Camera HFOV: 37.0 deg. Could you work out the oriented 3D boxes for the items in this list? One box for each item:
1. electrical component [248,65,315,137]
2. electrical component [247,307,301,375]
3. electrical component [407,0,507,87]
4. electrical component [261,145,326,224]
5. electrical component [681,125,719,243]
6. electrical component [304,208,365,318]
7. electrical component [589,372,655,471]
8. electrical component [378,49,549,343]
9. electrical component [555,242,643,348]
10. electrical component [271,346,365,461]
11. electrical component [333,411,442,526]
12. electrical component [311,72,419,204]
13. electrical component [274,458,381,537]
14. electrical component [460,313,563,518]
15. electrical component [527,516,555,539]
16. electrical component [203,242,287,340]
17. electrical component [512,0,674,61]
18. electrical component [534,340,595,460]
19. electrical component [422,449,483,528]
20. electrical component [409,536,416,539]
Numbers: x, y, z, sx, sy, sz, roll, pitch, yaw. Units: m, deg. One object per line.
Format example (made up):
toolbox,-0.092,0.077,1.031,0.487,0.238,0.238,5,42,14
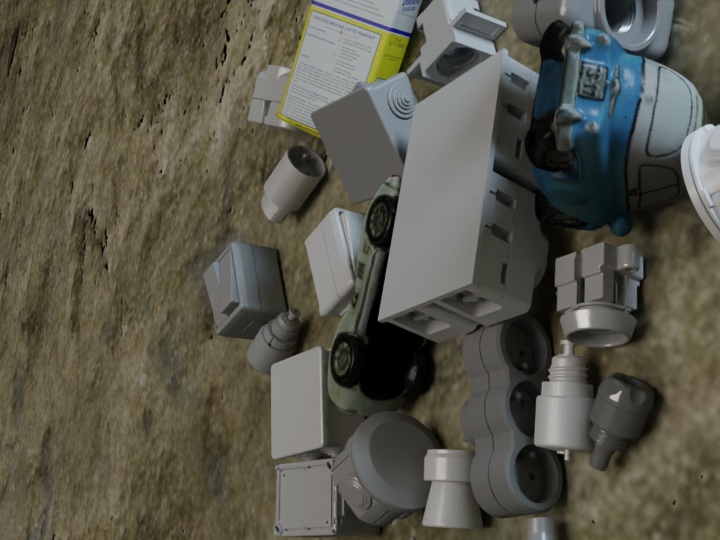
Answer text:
electrical component,-0.068,-0.170,1.080,0.095,0.054,0.059,21,100,57
electrical component,-0.080,0.067,1.049,0.078,0.040,0.040,-57,40,32
electrical component,0.076,-0.189,0.876,0.081,0.042,0.063,-42,47,43
electrical component,-0.072,-0.081,1.072,0.081,0.043,0.043,-50,43,38
electrical component,0.218,-0.049,0.588,0.051,0.080,0.080,-31,56,43
electrical component,0.000,0.000,0.924,0.061,0.062,0.096,-47,46,41
electrical component,0.160,0.098,0.678,0.035,0.035,0.061,40,117,53
electrical component,0.082,-0.050,0.779,0.105,0.060,0.186,-25,47,52
electrical component,0.155,0.018,0.698,0.066,0.048,0.055,-24,55,52
electrical component,-0.037,0.121,0.962,0.100,0.048,0.099,-25,61,52
electrical component,0.022,0.154,0.834,0.051,0.080,0.080,-50,43,46
electrical component,0.016,-0.111,0.909,0.100,0.048,0.099,-14,105,55
electrical component,-0.021,0.194,0.912,0.096,0.061,0.061,-17,67,46
electrical component,0.096,0.104,0.758,0.074,0.052,0.138,-26,60,52
electrical component,0.120,0.195,0.708,0.048,0.048,0.062,-30,50,50
electrical component,-0.121,0.016,1.106,0.062,0.061,0.096,-44,47,42
electrical component,0.155,-0.168,0.698,0.059,0.095,0.053,9,90,57
electrical component,0.137,0.086,0.711,0.040,0.040,0.078,-8,75,56
electrical component,0.069,0.161,0.792,0.045,0.045,0.055,-15,69,55
electrical component,0.054,0.227,0.787,0.048,0.055,0.066,-54,41,34
